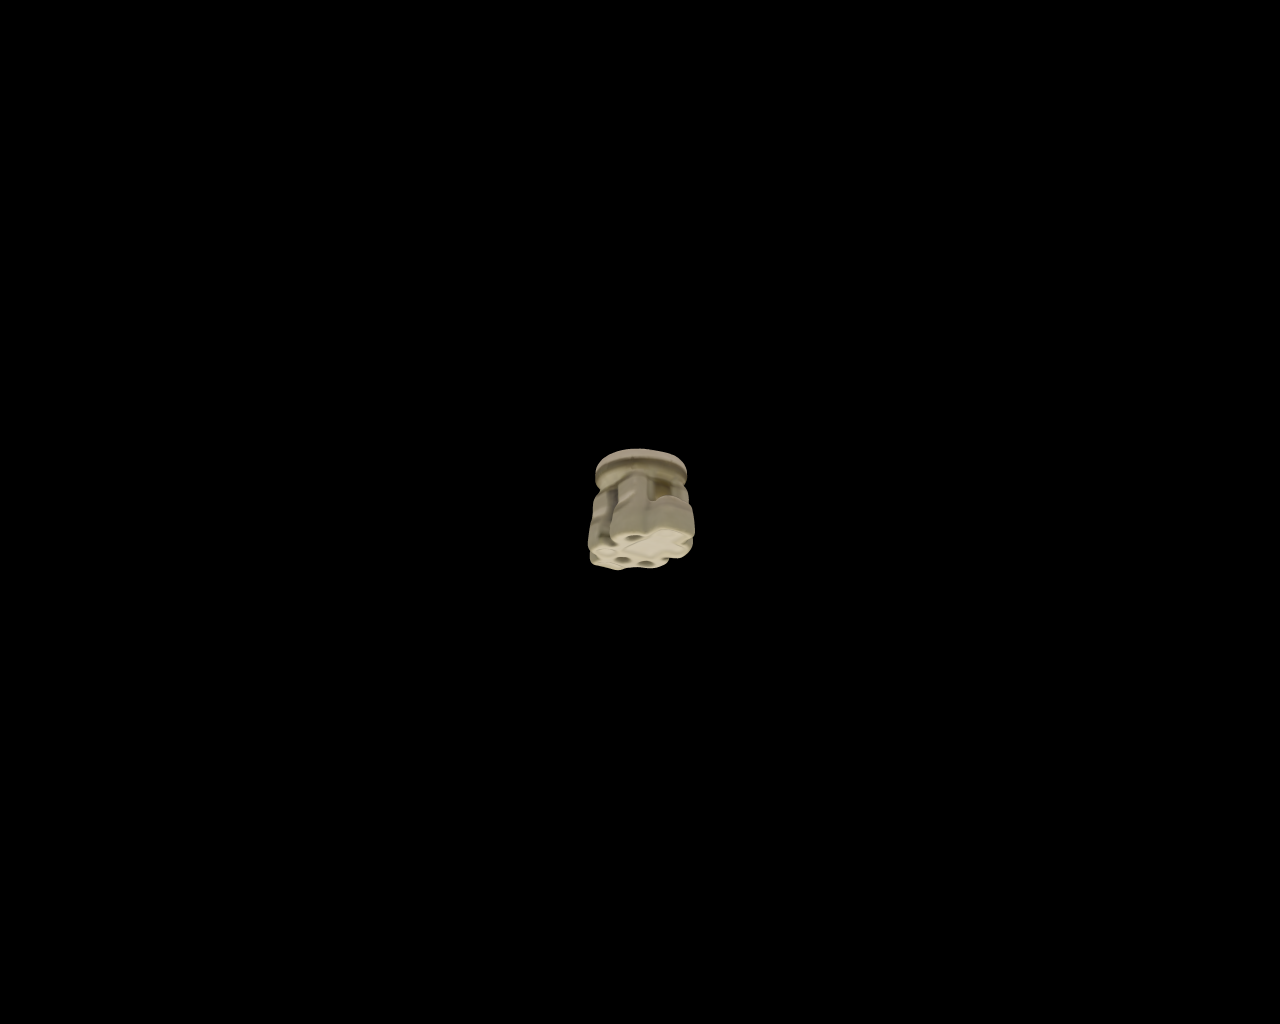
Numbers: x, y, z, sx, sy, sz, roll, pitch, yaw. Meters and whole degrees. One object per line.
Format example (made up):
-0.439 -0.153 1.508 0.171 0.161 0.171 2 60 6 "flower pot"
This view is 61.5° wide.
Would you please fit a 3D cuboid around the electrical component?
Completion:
0.001 -0.003 0.650 0.058 0.057 0.078 17 -29 -32 "electrical component"
